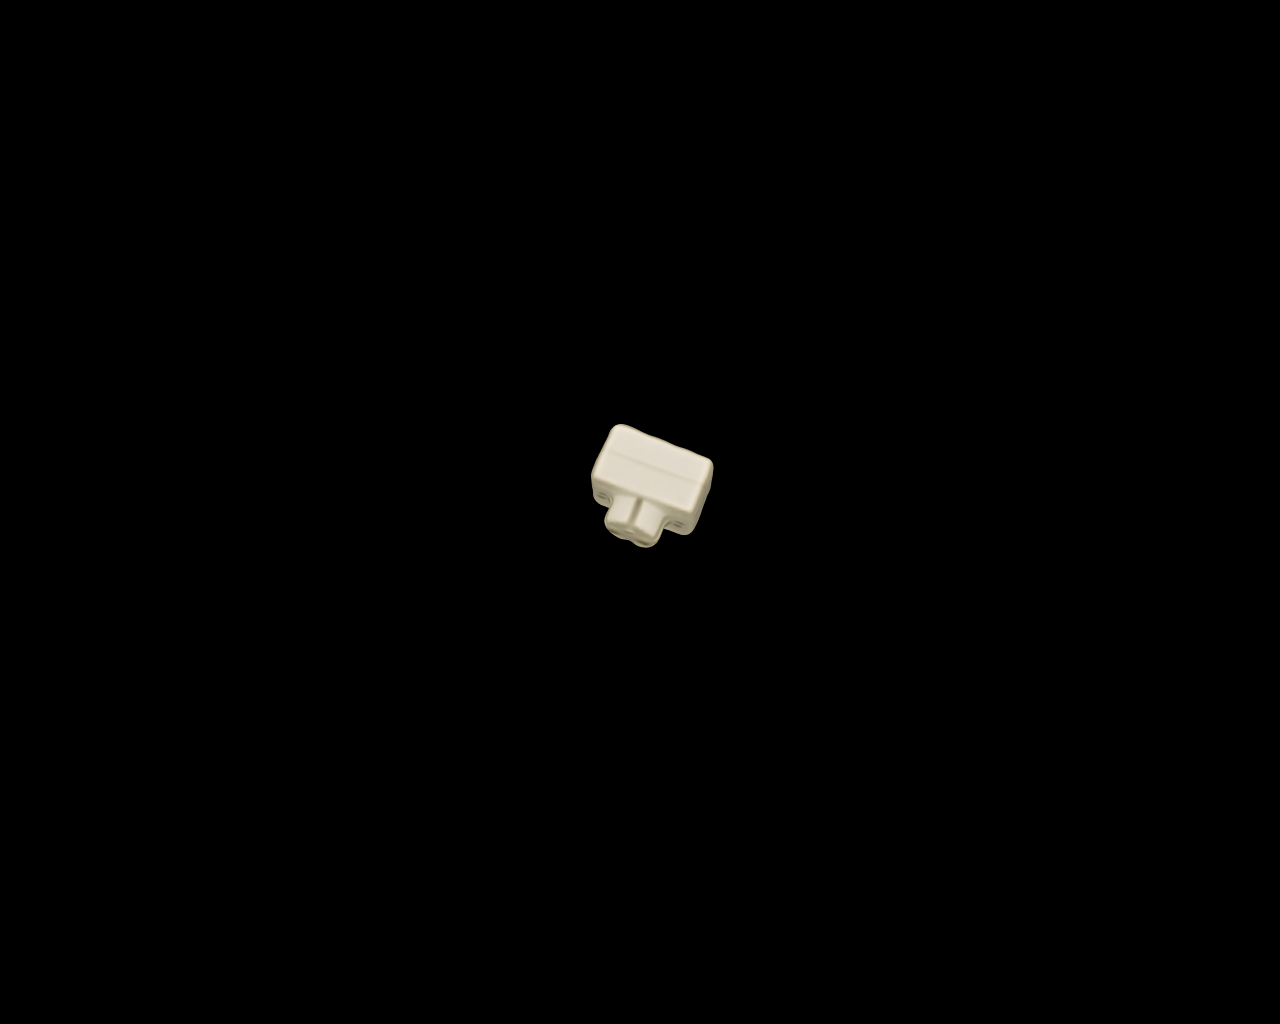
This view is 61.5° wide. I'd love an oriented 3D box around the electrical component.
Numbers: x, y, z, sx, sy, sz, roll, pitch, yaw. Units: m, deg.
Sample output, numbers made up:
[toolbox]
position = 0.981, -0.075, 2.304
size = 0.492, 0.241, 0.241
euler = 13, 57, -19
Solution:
[electrical component]
position = 0.001, -0.003, 0.650
size = 0.066, 0.077, 0.047
euler = 21, -18, 7
